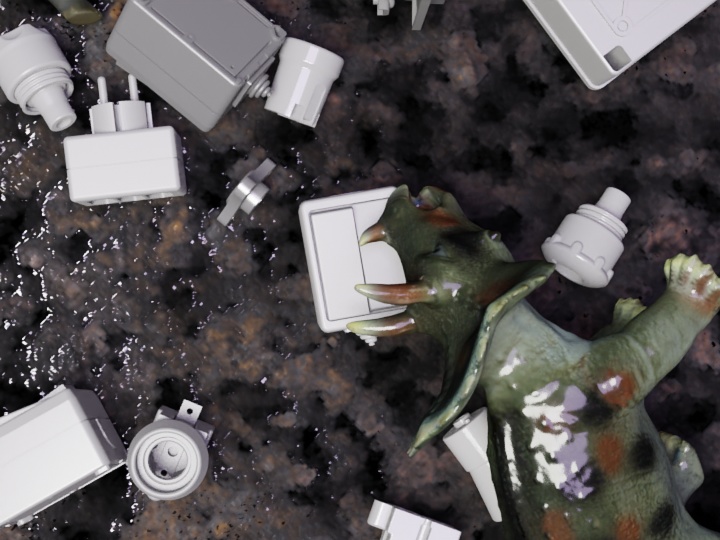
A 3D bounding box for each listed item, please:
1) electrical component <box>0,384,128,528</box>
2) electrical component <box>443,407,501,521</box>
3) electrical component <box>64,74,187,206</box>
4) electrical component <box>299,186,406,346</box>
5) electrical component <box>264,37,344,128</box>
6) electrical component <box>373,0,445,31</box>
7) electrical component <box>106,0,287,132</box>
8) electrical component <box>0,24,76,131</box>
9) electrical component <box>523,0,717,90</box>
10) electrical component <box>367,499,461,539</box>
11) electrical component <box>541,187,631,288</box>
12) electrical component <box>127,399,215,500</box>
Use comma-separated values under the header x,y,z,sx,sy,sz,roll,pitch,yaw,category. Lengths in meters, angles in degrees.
x,y,z,sx,sy,sz,roll,pitch,yaw,category
-0.199,0.114,0.649,0.096,0.061,0.061,-29,83,-4,electrical component
0.084,0.120,0.683,0.044,0.044,0.065,-37,88,-3,electrical component
-0.145,-0.082,0.662,0.066,0.047,0.076,-7,90,-4,electrical component
0.000,0.000,0.665,0.062,0.061,0.096,-10,91,-4,electrical component
-0.036,-0.117,0.674,0.040,0.040,0.046,20,94,-4,electrical component
0.025,-0.195,0.637,0.063,0.121,0.078,0,90,-1,electrical component
-0.096,-0.131,0.652,0.096,0.061,0.061,39,49,-6,electrical component
-0.196,-0.114,0.657,0.043,0.043,0.062,-32,80,-3,electrical component
0.163,-0.190,0.679,0.109,0.056,0.108,-37,92,-3,electrical component
0.031,0.182,0.677,0.066,0.048,0.055,21,82,-4,electrical component
0.149,-0.023,0.685,0.048,0.048,0.062,34,82,-3,electrical component
-0.116,0.113,0.660,0.048,0.055,0.066,23,89,-4,electrical component
